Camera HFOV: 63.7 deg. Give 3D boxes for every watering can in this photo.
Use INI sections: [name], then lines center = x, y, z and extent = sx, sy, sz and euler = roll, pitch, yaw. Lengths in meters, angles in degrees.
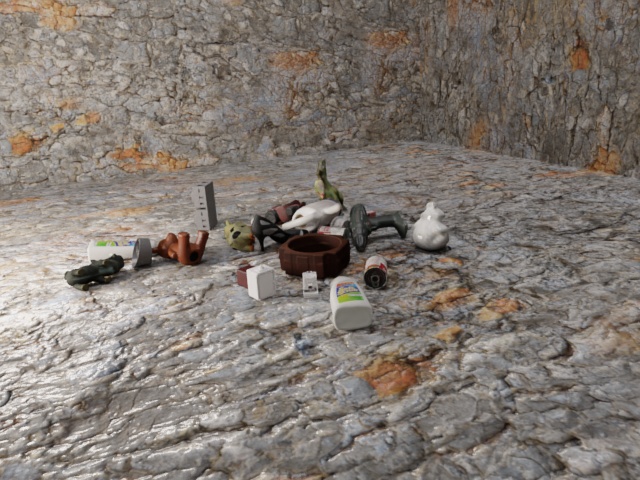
[watering can]
center = 0.006, -0.100, 1.987
extent = 0.344, 0.104, 0.227
euler = -17, 5, 42

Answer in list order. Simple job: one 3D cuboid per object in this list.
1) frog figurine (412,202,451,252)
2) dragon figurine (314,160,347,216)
[frog figurine]
center = 0.377, -0.045, 1.747
extent = 0.123, 0.157, 0.139
euler = -13, 20, -24
[dragon figurine]
center = 0.041, -0.236, 2.264
extent = 0.122, 0.239, 0.417
euler = -5, 19, 12
